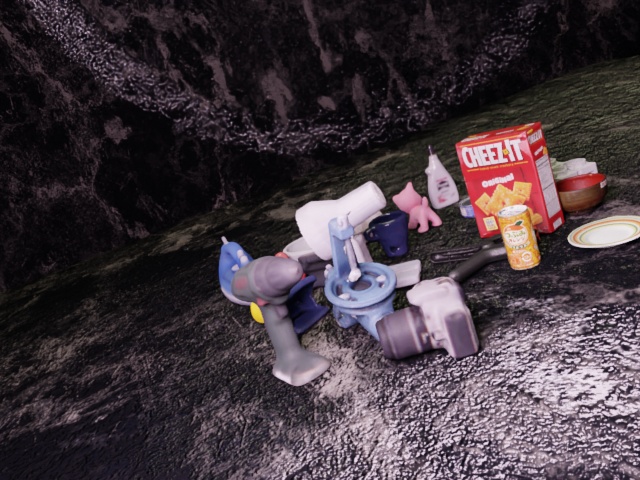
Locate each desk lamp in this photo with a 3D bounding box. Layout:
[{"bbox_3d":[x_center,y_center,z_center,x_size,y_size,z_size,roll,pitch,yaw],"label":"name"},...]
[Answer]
[{"bbox_3d":[0.077,0.000,1.152,0.203,0.214,0.118,-16,15,16],"label":"desk lamp"}]

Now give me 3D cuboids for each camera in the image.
[{"bbox_3d":[0.151,0.115,0.854,0.136,0.101,0.143,-19,14,5],"label":"camera"}]

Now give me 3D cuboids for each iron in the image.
[{"bbox_3d":[-0.190,0.068,1.407,0.119,0.141,0.257,-25,15,-18],"label":"iron"}]

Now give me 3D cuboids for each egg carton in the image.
[{"bbox_3d":[0.121,-0.043,1.548,0.107,0.069,0.150,-21,14,-2],"label":"egg carton"}]

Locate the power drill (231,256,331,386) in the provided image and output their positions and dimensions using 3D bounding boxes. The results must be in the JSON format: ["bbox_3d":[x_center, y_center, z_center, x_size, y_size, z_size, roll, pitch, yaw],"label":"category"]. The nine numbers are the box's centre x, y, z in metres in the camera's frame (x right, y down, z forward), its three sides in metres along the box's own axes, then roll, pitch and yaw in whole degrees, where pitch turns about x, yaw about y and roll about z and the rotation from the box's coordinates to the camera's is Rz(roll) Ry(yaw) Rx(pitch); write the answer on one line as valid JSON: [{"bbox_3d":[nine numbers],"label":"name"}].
[{"bbox_3d":[-0.061,0.119,0.906,0.076,0.208,0.228,-28,16,-28],"label":"power drill"}]

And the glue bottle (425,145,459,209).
[{"bbox_3d":[0.322,-0.176,1.562,0.078,0.173,0.037,-23,15,-10],"label":"glue bottle"}]

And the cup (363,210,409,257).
[{"bbox_3d":[0.156,-0.004,1.302,0.118,0.095,0.091,-28,16,-28],"label":"cup"}]

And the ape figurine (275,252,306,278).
[{"bbox_3d":[-0.078,0.070,1.349,0.077,0.092,0.076,-16,15,17],"label":"ape figurine"}]

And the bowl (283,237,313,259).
[{"bbox_3d":[-0.003,0.032,1.427,0.167,0.075,0.167,-19,14,5],"label":"bowl"}]

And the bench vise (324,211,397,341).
[{"bbox_3d":[0.039,0.058,0.973,0.122,0.220,0.206,-30,17,-34],"label":"bench vise"}]

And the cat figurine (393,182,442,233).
[{"bbox_3d":[0.241,-0.087,1.454,0.067,0.118,0.127,-24,15,-17],"label":"cat figurine"}]

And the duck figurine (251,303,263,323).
[{"bbox_3d":[-0.106,0.122,1.205,0.104,0.086,0.078,-12,16,30],"label":"duck figurine"}]

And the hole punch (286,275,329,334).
[{"bbox_3d":[-0.056,0.126,1.114,0.100,0.091,0.109,-7,19,42],"label":"hole punch"}]

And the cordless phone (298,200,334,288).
[{"bbox_3d":[0.012,0.005,1.282,0.147,0.185,0.094,-14,15,22],"label":"cordless phone"}]
